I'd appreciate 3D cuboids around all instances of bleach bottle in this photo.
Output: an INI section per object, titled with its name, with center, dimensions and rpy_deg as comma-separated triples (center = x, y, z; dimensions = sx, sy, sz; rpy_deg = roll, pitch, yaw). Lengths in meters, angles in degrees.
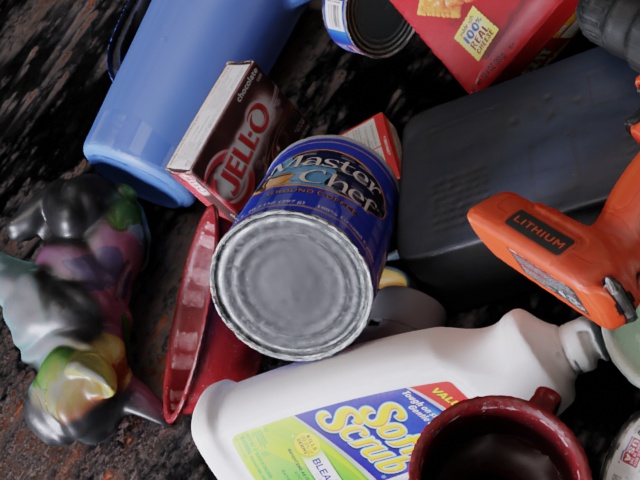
[bleach bottle]
center = 0.051, 0.098, 0.659
dimensions = 0.251, 0.102, 0.068
rpy_deg = -24, 18, 21

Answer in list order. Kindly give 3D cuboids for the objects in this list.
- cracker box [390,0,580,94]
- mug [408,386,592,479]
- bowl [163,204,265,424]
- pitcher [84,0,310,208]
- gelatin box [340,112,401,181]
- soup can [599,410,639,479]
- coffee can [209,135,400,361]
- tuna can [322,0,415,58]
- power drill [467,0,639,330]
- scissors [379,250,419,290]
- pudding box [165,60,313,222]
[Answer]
[cracker box]
center = 0.114, -0.232, 0.771
dimensions = 0.214, 0.071, 0.164
rpy_deg = 54, 126, 19
[mug]
center = 0.100, 0.133, 0.579
dimensions = 0.093, 0.081, 0.117
rpy_deg = 23, 63, 19
[bowl]
center = -0.071, 0.058, 0.781
dimensions = 0.162, 0.055, 0.162
rpy_deg = -168, 90, -77
[pitcher]
center = -0.119, -0.158, 0.957
dimensions = 0.242, 0.145, 0.149
rpy_deg = -65, 15, -14
[gelatin box]
center = 0.025, -0.048, 0.836
dimensions = 0.089, 0.030, 0.073
rpy_deg = -28, 48, 19
[soup can]
center = 0.202, 0.133, 0.539
dimensions = 0.102, 0.068, 0.068
rpy_deg = 25, 77, 46
[coffee can]
center = -0.005, 0.001, 0.704
dimensions = 0.103, 0.103, 0.140
rpy_deg = -25, 17, 21
[tuna can]
center = 0.043, -0.196, 0.888
dimensions = 0.034, 0.086, 0.086
rpy_deg = 25, 77, 47
[power drill]
center = 0.173, -0.057, 0.605
dimensions = 0.187, 0.057, 0.185
rpy_deg = -49, 45, -2
[scissors]
center = -0.002, 0.014, 0.820
dimensions = 0.202, 0.016, 0.096
rpy_deg = 12, 66, 41
[pudding box]
center = -0.065, -0.077, 0.882
dimensions = 0.039, 0.090, 0.113
rpy_deg = 8, 64, 41
